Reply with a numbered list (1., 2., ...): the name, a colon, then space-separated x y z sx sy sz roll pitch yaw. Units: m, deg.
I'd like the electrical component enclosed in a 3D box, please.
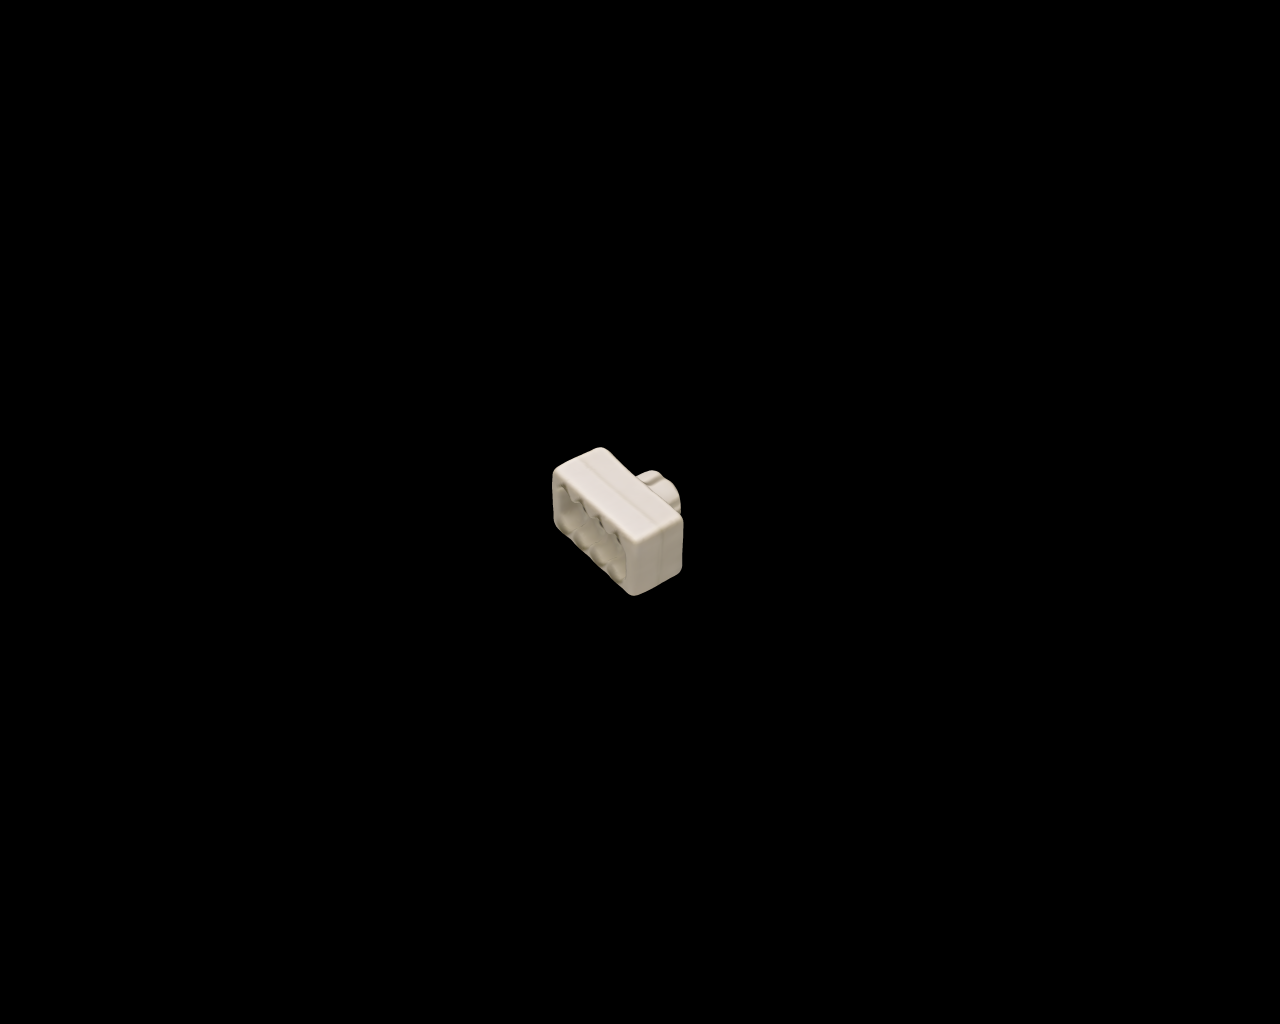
1. electrical component: 0.001 -0.003 0.650 0.076 0.047 0.083 -27 49 -26
